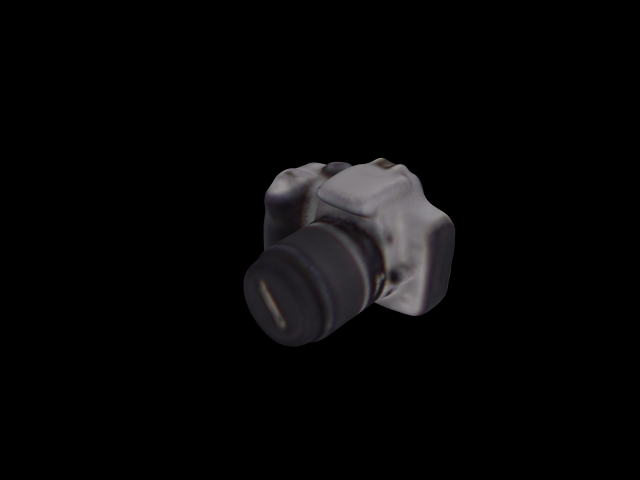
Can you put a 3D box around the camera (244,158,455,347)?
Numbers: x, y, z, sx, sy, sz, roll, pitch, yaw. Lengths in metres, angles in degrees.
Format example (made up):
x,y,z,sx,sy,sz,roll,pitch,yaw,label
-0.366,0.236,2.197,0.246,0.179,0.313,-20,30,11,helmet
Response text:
x,y,z,sx,sy,sz,roll,pitch,yaw,label
0.004,0.001,0.400,0.142,0.101,0.137,24,38,35,camera
